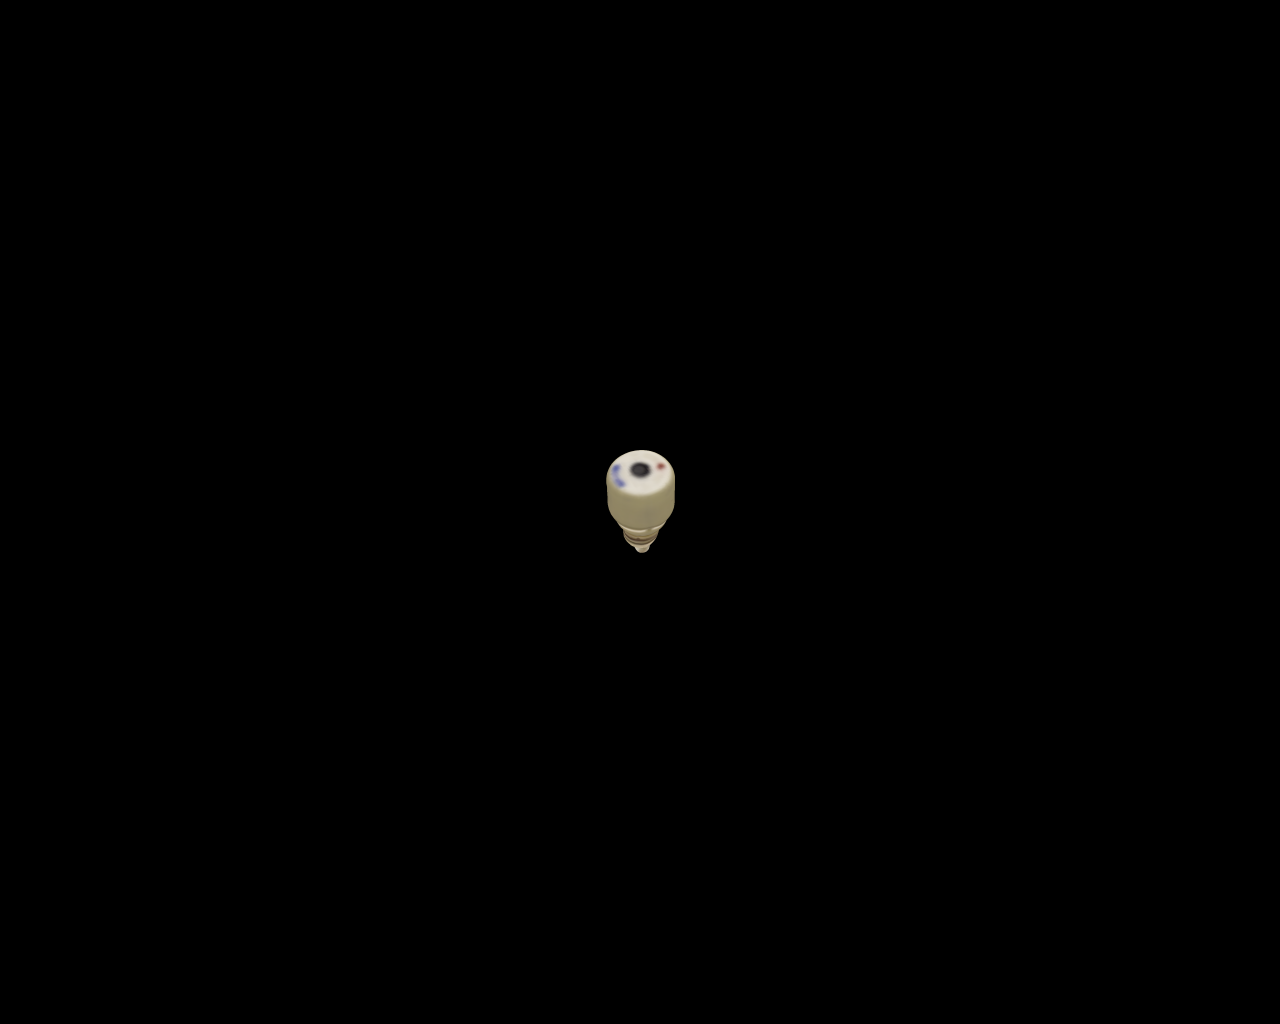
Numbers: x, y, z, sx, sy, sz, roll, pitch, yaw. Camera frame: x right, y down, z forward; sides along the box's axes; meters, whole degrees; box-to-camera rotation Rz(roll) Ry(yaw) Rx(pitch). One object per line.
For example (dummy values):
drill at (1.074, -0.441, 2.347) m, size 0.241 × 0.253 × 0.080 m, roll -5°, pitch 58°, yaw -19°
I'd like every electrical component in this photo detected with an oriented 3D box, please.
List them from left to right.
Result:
electrical component at (0.001, -0.003, 0.650) m, size 0.040 × 0.040 × 0.078 m, roll 0°, pitch -40°, yaw 0°
